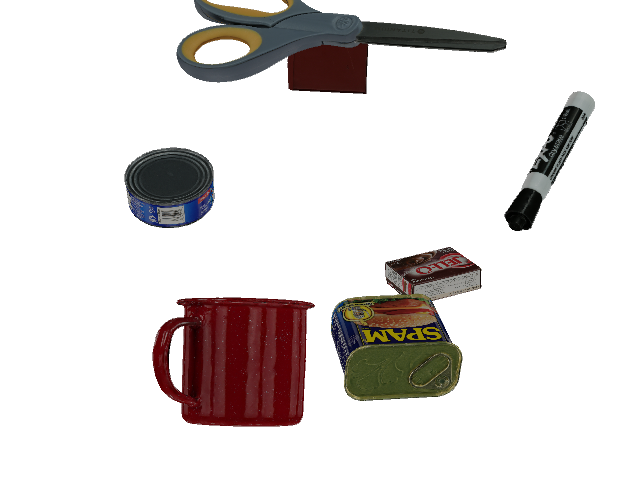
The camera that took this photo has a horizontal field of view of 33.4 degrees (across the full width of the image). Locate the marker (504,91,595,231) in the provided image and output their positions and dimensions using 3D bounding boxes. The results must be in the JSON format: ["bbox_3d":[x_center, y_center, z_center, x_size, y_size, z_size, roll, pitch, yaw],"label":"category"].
[{"bbox_3d":[0.154,-0.053,0.718,0.020,0.121,0.020,25,-29,15],"label":"marker"}]

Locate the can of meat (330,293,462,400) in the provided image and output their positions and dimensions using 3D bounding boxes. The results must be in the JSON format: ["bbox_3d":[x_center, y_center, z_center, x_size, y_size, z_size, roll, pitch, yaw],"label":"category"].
[{"bbox_3d":[0.064,0.091,0.940,0.102,0.057,0.084,-2,30,-10],"label":"can of meat"}]

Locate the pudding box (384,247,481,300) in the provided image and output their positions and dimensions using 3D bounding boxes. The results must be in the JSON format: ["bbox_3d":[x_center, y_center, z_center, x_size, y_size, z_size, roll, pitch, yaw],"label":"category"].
[{"bbox_3d":[0.162,0.050,1.535,0.113,0.039,0.090,-15,24,-18],"label":"pudding box"}]

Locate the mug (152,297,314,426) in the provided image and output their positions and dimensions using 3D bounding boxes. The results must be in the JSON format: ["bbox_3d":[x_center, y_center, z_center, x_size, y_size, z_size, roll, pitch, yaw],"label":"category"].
[{"bbox_3d":[-0.060,0.081,0.707,0.117,0.081,0.093,8,-9,-44],"label":"mug"}]

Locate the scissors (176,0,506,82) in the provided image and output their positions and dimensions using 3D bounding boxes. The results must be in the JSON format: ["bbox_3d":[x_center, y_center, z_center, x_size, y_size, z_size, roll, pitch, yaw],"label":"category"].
[{"bbox_3d":[-0.001,-0.115,0.637,0.202,0.096,0.016,22,-29,25],"label":"scissors"}]

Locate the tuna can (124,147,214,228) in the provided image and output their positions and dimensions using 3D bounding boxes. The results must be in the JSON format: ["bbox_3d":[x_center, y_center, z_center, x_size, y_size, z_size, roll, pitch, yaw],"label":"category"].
[{"bbox_3d":[-0.146,-0.051,1.036,0.086,0.034,0.086,0,43,-1],"label":"tuna can"}]

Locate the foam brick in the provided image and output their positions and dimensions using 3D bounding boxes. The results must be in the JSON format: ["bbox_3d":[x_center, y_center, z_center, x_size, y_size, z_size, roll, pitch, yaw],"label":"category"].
[{"bbox_3d":[0.007,-0.178,1.091,0.078,0.051,0.053,2,11,-7],"label":"foam brick"}]
